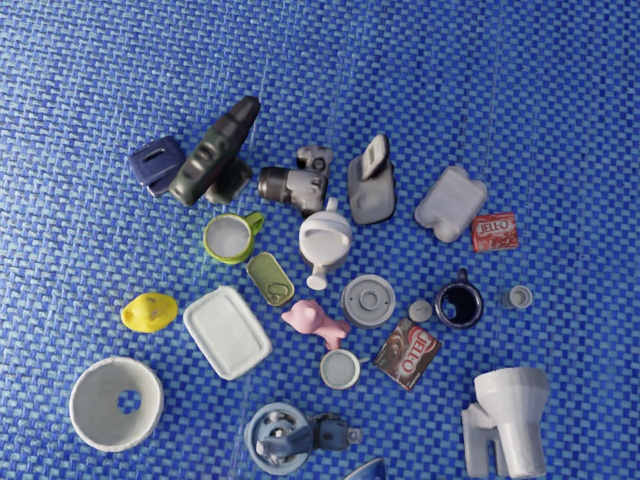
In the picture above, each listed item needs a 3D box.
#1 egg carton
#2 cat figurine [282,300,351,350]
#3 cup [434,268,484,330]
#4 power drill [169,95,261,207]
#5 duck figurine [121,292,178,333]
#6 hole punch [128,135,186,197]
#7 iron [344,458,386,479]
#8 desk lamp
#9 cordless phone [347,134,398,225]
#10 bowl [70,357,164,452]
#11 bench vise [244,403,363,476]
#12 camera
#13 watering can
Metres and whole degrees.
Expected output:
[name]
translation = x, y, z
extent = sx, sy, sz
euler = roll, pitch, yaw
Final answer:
[egg carton]
translation = 0.267, -0.072, 1.160
extent = 0.107, 0.069, 0.150
euler = 36, 79, 6
[cat figurine]
translation = -0.004, 0.155, 1.079
extent = 0.127, 0.118, 0.067
euler = 27, 79, 4
[cup]
translation = 0.260, 0.117, 1.106
extent = 0.091, 0.095, 0.118
euler = 8, 78, 1
[power drill]
translation = -0.187, -0.151, 1.094
extent = 0.075, 0.208, 0.230
euler = 37, 80, 7
[duck figurine]
translation = -0.330, 0.135, 1.091
extent = 0.104, 0.086, 0.077
euler = -13, 78, -4
[hole punch]
translation = -0.326, -0.154, 1.151
extent = 0.109, 0.091, 0.101
euler = -31, 80, -7
[iron]
translation = 0.050, 0.504, 0.993
extent = 0.118, 0.141, 0.258
euler = 31, 79, 5
[desk lamp]
translation = 0.328, 0.325, 1.002
extent = 0.118, 0.213, 0.203
euler = -2, 78, -2
[cordless phone]
translation = 0.106, -0.115, 1.106
extent = 0.094, 0.185, 0.147
euler = -8, 78, -3
[bowl]
translation = -0.366, 0.301, 1.060
extent = 0.167, 0.075, 0.167
euler = 0, 78, -1
[bench vise]
translation = -0.035, 0.332, 0.988
extent = 0.207, 0.220, 0.121
euler = -19, 79, -5
[camera]
translation = -0.050, -0.125, 1.147
extent = 0.137, 0.101, 0.143
euler = 10, 78, 1
[watering can]
translation = 0.012, 0.004, 1.073
extent = 0.101, 0.194, 0.173
euler = -11, 78, -3
